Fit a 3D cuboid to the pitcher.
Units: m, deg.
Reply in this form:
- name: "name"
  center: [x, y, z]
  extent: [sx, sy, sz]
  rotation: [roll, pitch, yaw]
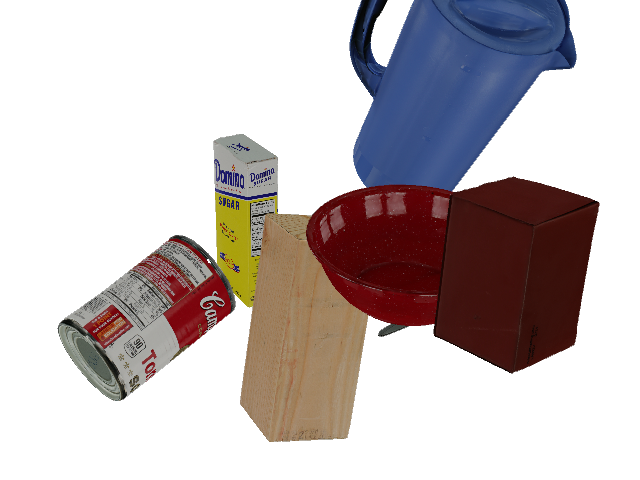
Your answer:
- name: "pitcher"
  center: [0.106, -0.143, 0.978]
  extent: [0.144, 0.149, 0.243]
  rotation: [-7, -32, -25]

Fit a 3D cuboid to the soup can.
- name: "soup can"
  center: [-0.117, 0.052, 0.723]
  extent: [0.102, 0.068, 0.069]
  rotation: [-39, 21, -28]

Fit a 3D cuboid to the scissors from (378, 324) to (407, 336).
- name: "scissors"
  center: [0.123, 0.057, 1.164]
  extent: [0.201, 0.016, 0.096]
  rotation: [-9, 41, -31]

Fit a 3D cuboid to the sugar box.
- name: "sugar box"
  center: [-0.085, -0.023, 1.212]
  extent: [0.048, 0.176, 0.093]
  rotation: [-15, 28, -25]

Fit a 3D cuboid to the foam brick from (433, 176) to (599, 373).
- name: "foam brick"
  center: [0.093, 0.015, 0.515]
  extent: [0.052, 0.078, 0.051]
  rotation: [-16, 30, -40]

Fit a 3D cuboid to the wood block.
- name: "wood block"
  center: [-0.013, 0.085, 1.058]
  extent: [0.090, 0.206, 0.091]
  rotation: [2, 16, -24]

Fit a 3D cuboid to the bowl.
- name: "bowl"
  center: [0.068, 0.018, 0.821]
  extent: [0.162, 0.055, 0.162]
  rotation: [2, 31, -1]
